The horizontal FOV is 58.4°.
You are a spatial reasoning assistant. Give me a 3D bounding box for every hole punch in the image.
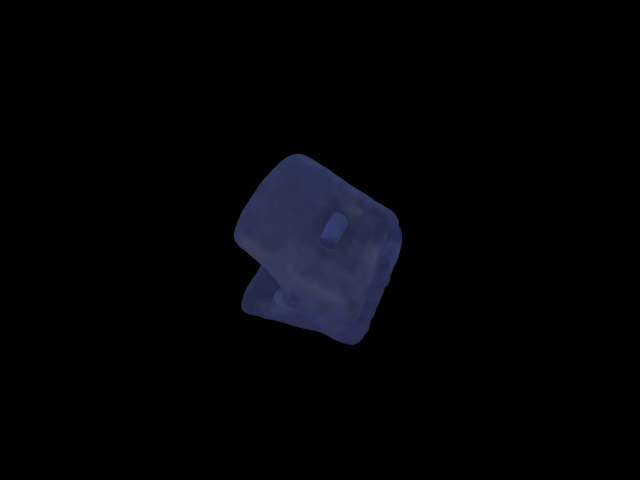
[{"bbox_3d":[0.004,0.001,0.400,0.101,0.091,0.109,14,43,15],"label":"hole punch"}]
